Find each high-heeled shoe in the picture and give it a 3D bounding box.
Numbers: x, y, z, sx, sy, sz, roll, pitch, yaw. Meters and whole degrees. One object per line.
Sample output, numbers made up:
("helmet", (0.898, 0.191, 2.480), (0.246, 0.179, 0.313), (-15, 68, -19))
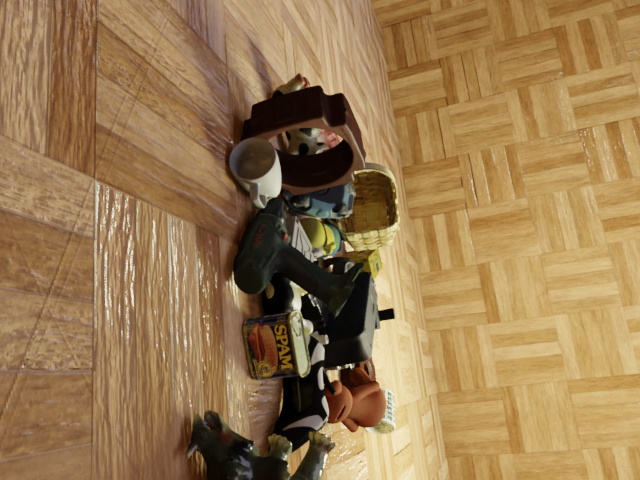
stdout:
("high-heeled shoe", (-0.049, 0.249, 0.908), (0.145, 0.086, 0.249), (55, 29, 1))

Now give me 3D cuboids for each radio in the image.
("radio", (0.051, 0.167, 1.161), (0.230, 0.131, 0.073), (-76, 149, -55))

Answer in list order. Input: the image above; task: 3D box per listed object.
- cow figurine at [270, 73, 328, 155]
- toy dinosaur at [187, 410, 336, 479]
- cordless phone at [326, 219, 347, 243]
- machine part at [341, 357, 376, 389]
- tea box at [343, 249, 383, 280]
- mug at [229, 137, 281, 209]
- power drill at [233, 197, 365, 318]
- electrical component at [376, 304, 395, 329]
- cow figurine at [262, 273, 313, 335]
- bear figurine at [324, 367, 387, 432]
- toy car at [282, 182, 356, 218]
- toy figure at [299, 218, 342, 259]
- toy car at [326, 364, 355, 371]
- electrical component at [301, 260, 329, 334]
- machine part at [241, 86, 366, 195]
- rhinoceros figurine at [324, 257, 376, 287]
("cow figurine", (-0.044, -0.242, 1.162), (0.194, 0.127, 0.085), (63, 18, -5))
("toy dinosaur", (-0.057, 0.389, 0.711), (0.192, 0.131, 0.404), (-47, 134, -49))
("cordless phone", (0.068, -0.088, 1.426), (0.146, 0.089, 0.184), (-17, 87, -44))
("machine part", (0.100, 0.342, 1.352), (0.179, 0.056, 0.179), (-10, 90, -74))
("tea box", (0.110, 0.070, 1.482), (0.169, 0.098, 0.068), (-35, 113, -71))
("mug", (-0.100, -0.104, 0.922), (0.107, 0.081, 0.109), (62, 18, -67))
("power drill", (-0.032, 0.026, 0.896), (0.207, 0.086, 0.232), (33, 35, -3))
("electrical component", (0.142, 0.209, 1.462), (0.047, 0.119, 0.075), (33, 51, -68))
("cow figurine", (-0.062, 0.134, 0.918), (0.098, 0.068, 0.167), (43, 35, -55))
("bear figurine", (0.043, 0.331, 1.114), (0.195, 0.132, 0.120), (20, 94, -38))
("toy car", (-0.011, -0.095, 1.152), (0.103, 0.161, 0.109), (138, -35, -61))
("toy figure", (-0.006, -0.003, 1.175), (0.180, 0.082, 0.089), (-7, 75, -69))
("toy car", (0.049, 0.248, 1.207), (0.201, 0.074, 0.056), (-17, 100, -74))
("electrical component", (-0.017, 0.110, 1.105), (0.134, 0.058, 0.114), (-77, 153, -53))
("machine part", (-0.028, -0.179, 0.993), (0.201, 0.201, 0.087), (55, 27, -54))
("rhinoceros figurine", (0.082, 0.105, 1.344), (0.190, 0.112, 0.073), (51, 29, -43))
